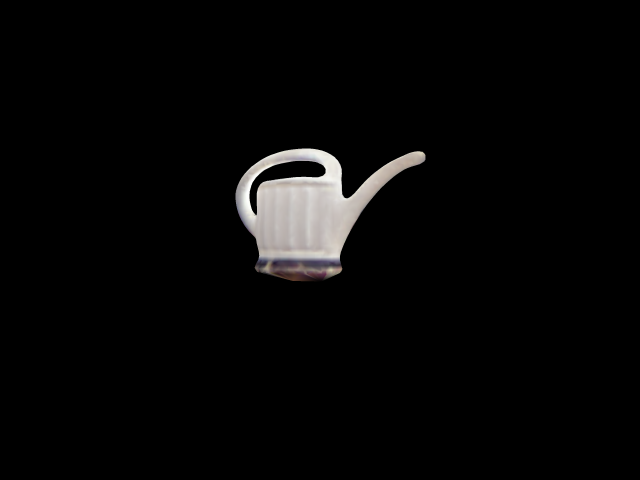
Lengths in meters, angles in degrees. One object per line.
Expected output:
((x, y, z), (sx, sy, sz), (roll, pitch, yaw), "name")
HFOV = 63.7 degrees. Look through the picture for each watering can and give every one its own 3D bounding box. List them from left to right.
((0.003, -0.043, 0.850), (0.347, 0.225, 0.104), (0, -2, 28), "watering can")
